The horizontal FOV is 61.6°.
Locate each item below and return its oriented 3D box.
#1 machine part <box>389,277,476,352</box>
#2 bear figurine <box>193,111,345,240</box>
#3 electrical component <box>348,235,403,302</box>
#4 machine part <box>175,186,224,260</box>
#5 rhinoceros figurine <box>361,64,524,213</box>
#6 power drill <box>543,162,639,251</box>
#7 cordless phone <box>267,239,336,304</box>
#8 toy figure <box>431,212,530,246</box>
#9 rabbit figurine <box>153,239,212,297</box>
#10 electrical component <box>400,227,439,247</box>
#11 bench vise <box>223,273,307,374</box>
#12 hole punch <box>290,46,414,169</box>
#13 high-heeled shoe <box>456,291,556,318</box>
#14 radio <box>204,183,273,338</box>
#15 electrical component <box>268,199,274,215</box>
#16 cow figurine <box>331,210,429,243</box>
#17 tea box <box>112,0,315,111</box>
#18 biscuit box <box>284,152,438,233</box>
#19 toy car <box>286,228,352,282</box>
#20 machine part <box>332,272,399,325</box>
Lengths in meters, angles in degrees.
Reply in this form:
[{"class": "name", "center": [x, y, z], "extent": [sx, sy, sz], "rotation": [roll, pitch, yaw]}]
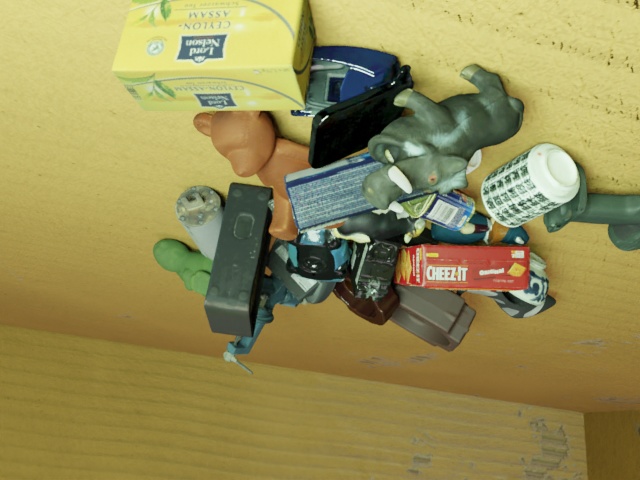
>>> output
[{"class": "machine part", "center": [0.221, 0.146, 1.150], "extent": [0.201, 0.087, 0.201], "rotation": [30, 166, 14]}, {"class": "bear figurine", "center": [-0.063, -0.091, 0.683], "extent": [0.120, 0.132, 0.195], "rotation": [-13, 157, 32]}, {"class": "electrical component", "center": [0.091, 0.023, 0.911], "extent": [0.058, 0.134, 0.114], "rotation": [13, 115, -8]}, {"class": "machine part", "center": [-0.196, -0.025, 0.953], "extent": [0.079, 0.079, 0.243], "rotation": [5, 158, 6]}, {"class": "rhinoceros figurine", "center": [0.120, -0.098, 0.549], "extent": [0.190, 0.112, 0.073], "rotation": [-31, 166, -15]}, {"class": "power drill", "center": [0.420, -0.053, 0.707], "extent": [0.207, 0.086, 0.232], "rotation": [1, 162, -5]}, {"class": "cordless phone", "center": [-0.027, 0.065, 1.065], "extent": [0.147, 0.089, 0.184], "rotation": [45, 177, 17]}, {"class": "toy figure", "center": [0.257, -0.018, 0.856], "extent": [0.155, 0.064, 0.057], "rotation": [3, 122, -1]}, {"class": "rabbit figurine", "center": [-0.270, 0.047, 1.155], "extent": [0.170, 0.121, 0.159], "rotation": [25, 166, 3]}, {"class": "electrical component", "center": [0.167, -0.006, 0.963], "extent": [0.094, 0.021, 0.063], "rotation": [20, 155, -33]}, {"class": "bench vise", "center": [-0.134, 0.157, 1.166], "extent": [0.129, 0.240, 0.223], "rotation": [31, -170, 33]}, {"class": "hole punch", "center": [0.027, -0.151, 0.580], "extent": [0.116, 0.092, 0.142], "rotation": [-22, 159, -13]}, {"class": "high-heeled shoe", "center": [0.382, 0.086, 1.075], "extent": [0.249, 0.086, 0.145], "rotation": [3, 144, -9]}, {"class": "radio", "center": [-0.125, 0.029, 0.866], "extent": [0.073, 0.229, 0.131], "rotation": [7, 153, -1]}, {"class": "electrical component", "center": [-0.028, -0.061, 0.807], "extent": [0.102, 0.078, 0.045], "rotation": [-10, 151, 36]}, {"class": "cow figurine", "center": [0.101, -0.035, 0.811], "extent": [0.167, 0.098, 0.068], "rotation": [9, 152, -5]}, {"class": "tea box", "center": [-0.096, -0.179, 0.508], "extent": [0.170, 0.098, 0.068], "rotation": [1, 158, 10]}, {"class": "biscuit box", "center": [0.063, -0.070, 0.628], "extent": [0.203, 0.062, 0.059], "rotation": [-15, -162, 0]}, {"class": "toy car", "center": [-0.002, -0.003, 0.912], "extent": [0.109, 0.103, 0.161], "rotation": [4, 143, 10]}, {"class": "machine part", "center": [0.077, 0.087, 1.059], "extent": [0.179, 0.056, 0.179], "rotation": [41, 159, 20]}]
